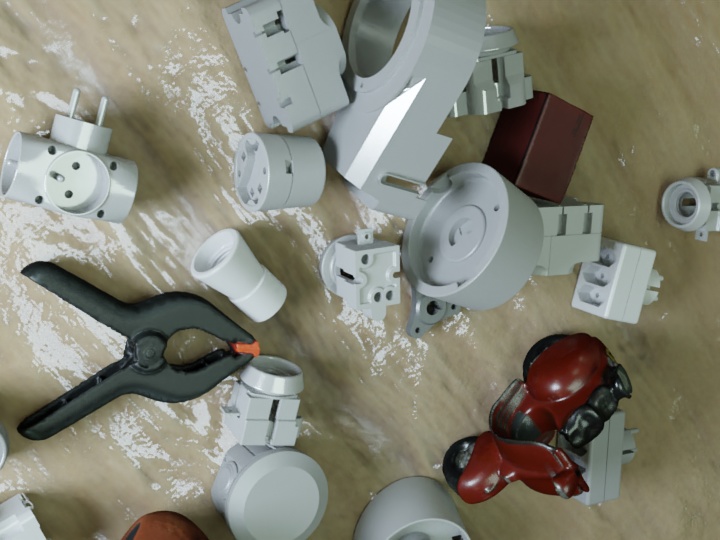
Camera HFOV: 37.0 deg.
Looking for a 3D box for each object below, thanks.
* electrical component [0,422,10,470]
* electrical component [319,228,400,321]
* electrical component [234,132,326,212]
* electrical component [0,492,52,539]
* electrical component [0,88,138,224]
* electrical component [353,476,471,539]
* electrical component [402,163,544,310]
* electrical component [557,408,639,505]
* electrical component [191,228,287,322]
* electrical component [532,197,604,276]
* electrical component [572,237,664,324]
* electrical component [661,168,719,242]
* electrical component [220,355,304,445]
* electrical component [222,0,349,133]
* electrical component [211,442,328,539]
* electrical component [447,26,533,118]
[{"bbox_3d":[-0.253,0.109,0.691,0.048,0.055,0.066,-41,117,-15],"label":"electrical component"},{"bbox_3d":[0.000,0.000,0.805,0.048,0.055,0.066,-9,106,-27],"label":"electrical component"},{"bbox_3d":[-0.056,-0.069,0.759,0.047,0.055,0.055,-4,103,-32],"label":"electrical component"},{"bbox_3d":[-0.243,0.187,0.724,0.064,0.042,0.081,-31,115,-23],"label":"electrical component"},{"bbox_3d":[-0.183,-0.076,0.693,0.077,0.044,0.079,13,95,-31],"label":"electrical component"},{"bbox_3d":[0.044,0.229,0.892,0.099,0.064,0.099,-6,113,-16],"label":"electrical component"},{"bbox_3d":[0.091,-0.021,0.823,0.060,0.108,0.108,25,89,-37],"label":"electrical component"},{"bbox_3d":[0.221,0.159,0.968,0.076,0.047,0.083,-6,104,-28],"label":"electrical component"},{"bbox_3d":[-0.084,0.007,0.770,0.044,0.044,0.065,-50,124,-10],"label":"electrical component"},{"bbox_3d":[0.150,-0.028,0.883,0.089,0.050,0.055,-4,103,-28],"label":"electrical component"},{"bbox_3d":[0.236,0.011,0.941,0.077,0.047,0.065,10,96,-30],"label":"electrical component"},{"bbox_3d":[0.305,-0.059,0.965,0.055,0.048,0.066,-3,104,-36],"label":"electrical component"},{"bbox_3d":[-0.069,0.096,0.796,0.066,0.048,0.055,6,106,-30],"label":"electrical component"},{"bbox_3d":[-0.048,-0.149,0.747,0.056,0.050,0.089,-29,114,-20],"label":"electrical component"},{"bbox_3d":[-0.069,0.167,0.809,0.080,0.051,0.080,-7,105,-27],"label":"electrical component"},{"bbox_3d":[0.093,-0.153,0.820,0.078,0.058,0.057,-17,112,-24],"label":"electrical component"}]
